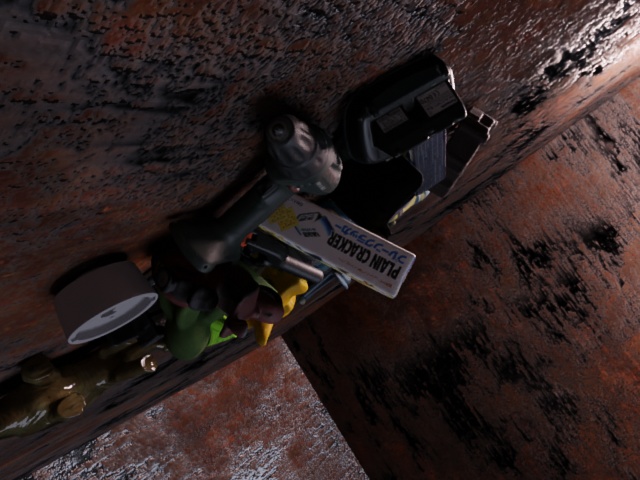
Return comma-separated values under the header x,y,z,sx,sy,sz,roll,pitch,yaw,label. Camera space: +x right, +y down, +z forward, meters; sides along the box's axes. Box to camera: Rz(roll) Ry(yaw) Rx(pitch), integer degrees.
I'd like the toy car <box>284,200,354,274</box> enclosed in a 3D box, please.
x,y,z,sx,sy,sz,roll,pitch,yaw,label
-0.002,-0.003,0.946,0.161,0.109,0.103,-38,172,21,toy car

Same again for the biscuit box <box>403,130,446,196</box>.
x,y,z,sx,sy,sz,roll,pitch,yaw,label
0.150,-0.136,0.820,0.063,0.059,0.202,-35,158,0,biscuit box

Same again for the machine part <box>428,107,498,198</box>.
x,y,z,sx,sy,sz,roll,pitch,yaw,label
0.256,-0.158,0.997,0.179,0.056,0.179,-55,173,-10,machine part

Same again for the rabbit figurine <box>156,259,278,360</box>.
x,y,z,sx,sy,sz,roll,pitch,yaw,label
-0.168,0.101,0.798,0.170,0.121,0.159,-54,148,-13,rabbit figurine

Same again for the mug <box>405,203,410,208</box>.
x,y,z,sx,sy,sz,roll,pitch,yaw,label
0.159,-0.121,0.982,0.109,0.081,0.107,-21,155,-35,mug

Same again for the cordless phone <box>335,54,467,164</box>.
x,y,z,sx,sy,sz,roll,pitch,yaw,label
0.086,-0.145,0.687,0.146,0.088,0.184,-32,-178,-14,cordless phone

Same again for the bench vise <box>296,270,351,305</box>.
x,y,z,sx,sy,sz,roll,pitch,yaw,label
0.028,0.091,1.489,0.240,0.129,0.223,-40,172,-1,bench vise

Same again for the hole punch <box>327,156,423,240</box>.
x,y,z,sx,sy,sz,roll,pitch,yaw,label
0.078,-0.077,0.803,0.116,0.142,0.092,-44,175,-3,hole punch

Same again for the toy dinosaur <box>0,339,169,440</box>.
x,y,z,sx,sy,sz,roll,pitch,yaw,label
-0.431,0.250,0.851,0.471,0.105,0.198,-16,164,-47,toy dinosaur

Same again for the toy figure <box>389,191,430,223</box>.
x,y,z,sx,sy,sz,roll,pitch,yaw,label
0.165,-0.097,1.088,0.180,0.089,0.082,-24,162,-32,toy figure

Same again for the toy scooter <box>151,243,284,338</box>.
x,y,z,sx,sy,sz,roll,pitch,yaw,label
-0.129,0.068,0.660,0.075,0.184,0.135,-62,-172,13,toy scooter

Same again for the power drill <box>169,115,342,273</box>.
x,y,z,sx,sy,sz,roll,pitch,yaw,label
-0.071,-0.054,0.605,0.207,0.086,0.232,-44,171,15,power drill

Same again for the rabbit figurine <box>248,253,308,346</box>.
x,y,z,sx,sy,sz,roll,pitch,yaw,label
-0.091,0.117,1.019,0.162,0.122,0.173,-62,165,-8,rabbit figurine

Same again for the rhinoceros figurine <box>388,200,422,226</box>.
x,y,z,sx,sy,sz,roll,pitch,yaw,label
0.150,-0.081,1.194,0.190,0.073,0.112,-27,158,-25,rhinoceros figurine

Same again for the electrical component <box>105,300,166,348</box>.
x,y,z,sx,sy,sz,roll,pitch,yaw,label
-0.268,0.122,0.825,0.048,0.075,0.119,-38,167,30,electrical component
